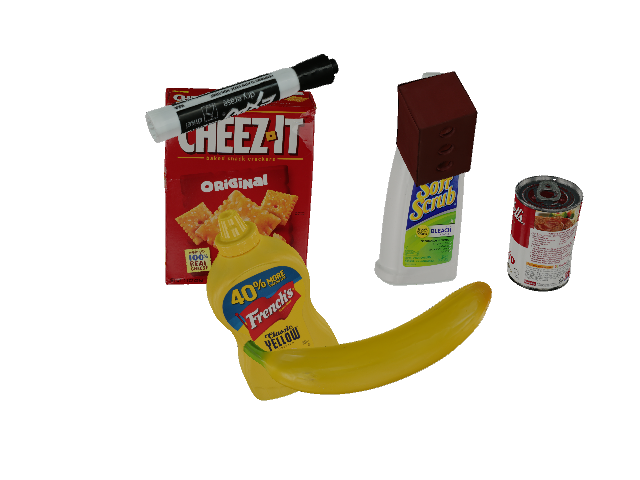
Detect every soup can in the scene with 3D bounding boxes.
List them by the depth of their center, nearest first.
[{"bbox_3d":[0.231,-0.007,1.105,0.068,0.102,0.068,0,34,0],"label":"soup can"}]

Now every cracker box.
[{"bbox_3d":[-0.093,-0.058,1.196,0.164,0.214,0.072,0,23,-9],"label":"cracker box"}]

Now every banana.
[{"bbox_3d":[0.044,0.077,0.798,0.197,0.070,0.037,-12,-36,-9],"label":"banana"}]

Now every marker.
[{"bbox_3d":[-0.044,-0.086,0.635,0.121,0.020,0.020,-22,7,-17],"label":"marker"}]

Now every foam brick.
[{"bbox_3d":[0.097,-0.094,0.902,0.053,0.051,0.078,-16,-34,-8],"label":"foam brick"}]

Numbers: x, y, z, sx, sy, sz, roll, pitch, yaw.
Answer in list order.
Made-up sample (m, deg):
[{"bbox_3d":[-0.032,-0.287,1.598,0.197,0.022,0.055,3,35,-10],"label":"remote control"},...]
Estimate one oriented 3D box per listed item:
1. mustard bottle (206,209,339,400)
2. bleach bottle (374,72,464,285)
[{"bbox_3d":[-0.053,0.054,0.999,0.096,0.191,0.058,-24,28,-5],"label":"mustard bottle"},{"bbox_3d":[0.123,-0.075,1.284,0.102,0.251,0.068,-4,18,-17],"label":"bleach bottle"}]
